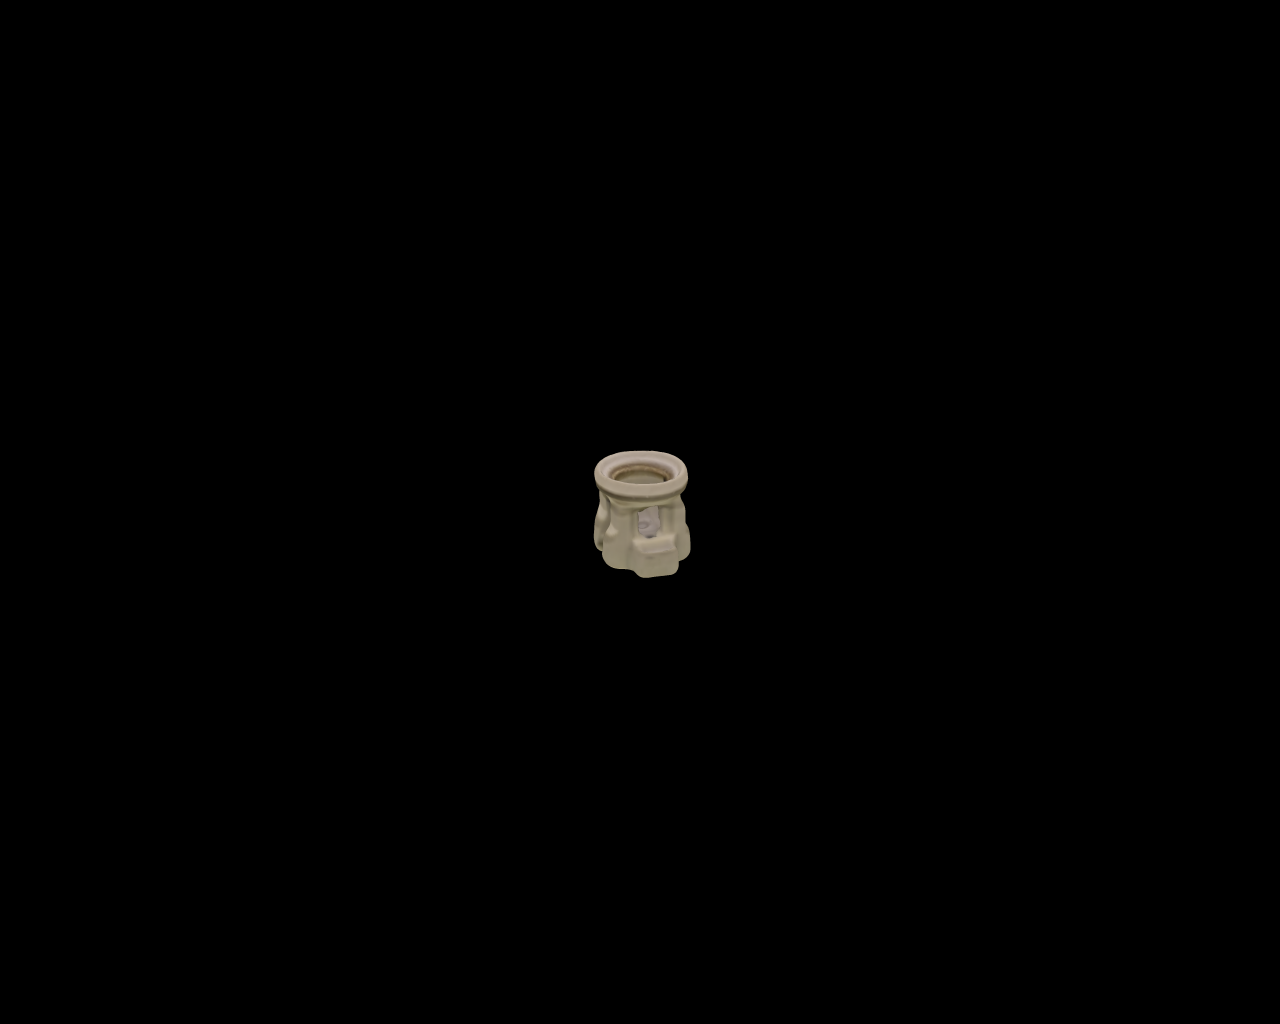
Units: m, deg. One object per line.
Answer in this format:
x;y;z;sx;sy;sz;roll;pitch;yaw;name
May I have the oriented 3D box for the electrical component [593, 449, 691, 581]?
0.001;-0.003;0.650;0.058;0.056;0.078;-7;27;-14;electrical component
